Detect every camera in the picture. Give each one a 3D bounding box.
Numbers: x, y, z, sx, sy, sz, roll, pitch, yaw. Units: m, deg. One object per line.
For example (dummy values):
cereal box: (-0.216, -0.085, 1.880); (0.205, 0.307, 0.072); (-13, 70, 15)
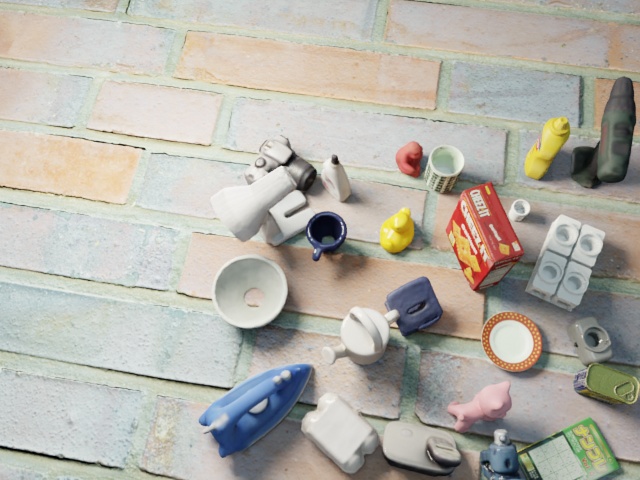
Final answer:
camera: (-0.087, -0.165, 1.356); (0.136, 0.101, 0.143); (32, 74, 13)

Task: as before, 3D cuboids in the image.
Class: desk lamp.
desk lamp: (-0.120, -0.072, 1.262); (0.203, 0.213, 0.118); (-30, 71, -8)

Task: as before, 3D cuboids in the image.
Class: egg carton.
egg carton: (0.042, 0.389, 1.161); (0.150, 0.069, 0.107); (39, 76, 15)

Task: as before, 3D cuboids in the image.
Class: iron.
iron: (-0.124, 0.320, 1.155); (0.258, 0.141, 0.118); (-36, 72, -10)

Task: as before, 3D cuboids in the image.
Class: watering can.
watering can: (0.087, 0.196, 1.164); (0.100, 0.194, 0.173); (33, 74, 14)

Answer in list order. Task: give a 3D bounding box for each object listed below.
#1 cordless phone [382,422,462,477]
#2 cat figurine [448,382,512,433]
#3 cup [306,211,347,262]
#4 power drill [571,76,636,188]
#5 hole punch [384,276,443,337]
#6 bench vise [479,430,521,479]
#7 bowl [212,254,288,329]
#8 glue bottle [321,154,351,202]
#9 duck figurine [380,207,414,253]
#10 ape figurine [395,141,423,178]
cordless phone: (0.194, 0.397, 1.090); (0.147, 0.185, 0.094); (8, 70, 6)
cat figurine: (0.327, 0.334, 1.144); (0.128, 0.118, 0.067); (-23, 70, -6)
cup: (0.012, 0.005, 1.292); (0.091, 0.095, 0.118); (18, 71, 9)
power drill: (0.639, -0.218, 1.287); (0.075, 0.208, 0.230); (9, 70, 6)
hole punch: (0.205, 0.144, 1.234); (0.109, 0.091, 0.101); (-27, 71, -7)
bench vise: (0.344, 0.461, 1.041); (0.121, 0.220, 0.207); (-23, 70, -6)
bowl: (-0.150, 0.121, 1.266); (0.167, 0.075, 0.167); (-1, 70, 2)
glue bottle: (0.034, -0.152, 1.307); (0.037, 0.173, 0.078); (-43, 73, -12)
duck figurine: (0.177, -0.027, 1.301); (0.077, 0.086, 0.105); (26, 73, 12)
ape figurine: (0.218, -0.201, 1.361); (0.076, 0.092, 0.078); (42, 77, 16)
